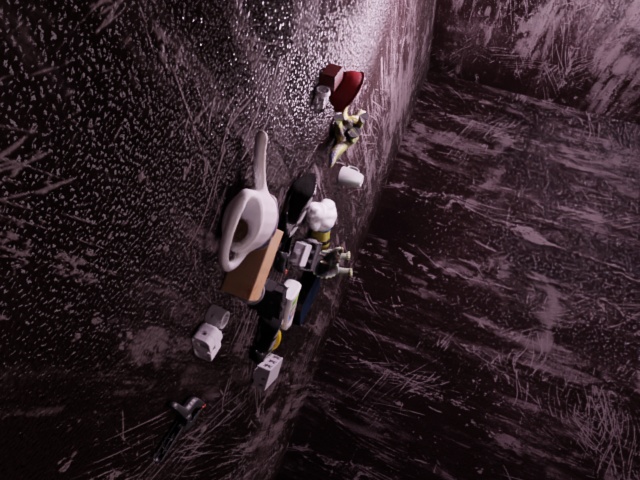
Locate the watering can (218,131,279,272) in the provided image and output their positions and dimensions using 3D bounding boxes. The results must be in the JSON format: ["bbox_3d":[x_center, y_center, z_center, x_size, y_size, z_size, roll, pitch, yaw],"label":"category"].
[{"bbox_3d":[-0.163,-0.088,1.277,0.224,0.104,0.347,1,109,-78],"label":"watering can"}]

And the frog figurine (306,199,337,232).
[{"bbox_3d":[0.006,-0.100,1.984,0.138,0.123,0.158,-49,176,-8],"label":"frog figurine"}]

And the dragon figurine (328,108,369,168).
[{"bbox_3d":[0.093,-0.381,2.002,0.238,0.122,0.418,103,12,-62],"label":"dragon figurine"}]
